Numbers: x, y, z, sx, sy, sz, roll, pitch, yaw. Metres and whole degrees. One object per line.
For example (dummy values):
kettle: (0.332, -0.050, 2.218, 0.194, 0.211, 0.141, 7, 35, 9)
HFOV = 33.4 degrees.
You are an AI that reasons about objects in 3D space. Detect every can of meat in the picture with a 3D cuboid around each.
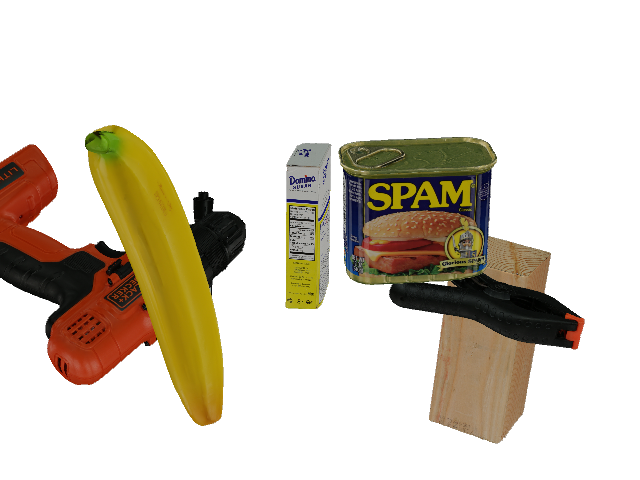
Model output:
can of meat: (0.064, -0.020, 0.716, 0.102, 0.084, 0.057, -2, 25, -2)

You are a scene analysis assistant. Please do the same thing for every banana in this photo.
banana: (-0.090, 0.012, 0.582, 0.037, 0.198, 0.069, -9, 35, 13)

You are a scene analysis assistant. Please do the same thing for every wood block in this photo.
wood block: (0.191, 0.110, 1.210, 0.090, 0.206, 0.090, 16, 24, 25)

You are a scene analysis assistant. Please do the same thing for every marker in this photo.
marker: (-0.109, 0.015, 0.986, 0.020, 0.121, 0.020, 2, 13, -1)

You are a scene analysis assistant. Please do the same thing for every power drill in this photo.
power drill: (-0.173, 0.002, 0.797, 0.188, 0.057, 0.184, 31, 50, 22)

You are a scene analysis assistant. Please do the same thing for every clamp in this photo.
clamp: (0.160, 0.053, 0.984, 0.172, 0.039, 0.120, 19, 30, 17)

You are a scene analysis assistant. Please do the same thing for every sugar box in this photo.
sugar box: (-0.015, -0.017, 1.241, 0.048, 0.176, 0.093, 2, 21, 8)
